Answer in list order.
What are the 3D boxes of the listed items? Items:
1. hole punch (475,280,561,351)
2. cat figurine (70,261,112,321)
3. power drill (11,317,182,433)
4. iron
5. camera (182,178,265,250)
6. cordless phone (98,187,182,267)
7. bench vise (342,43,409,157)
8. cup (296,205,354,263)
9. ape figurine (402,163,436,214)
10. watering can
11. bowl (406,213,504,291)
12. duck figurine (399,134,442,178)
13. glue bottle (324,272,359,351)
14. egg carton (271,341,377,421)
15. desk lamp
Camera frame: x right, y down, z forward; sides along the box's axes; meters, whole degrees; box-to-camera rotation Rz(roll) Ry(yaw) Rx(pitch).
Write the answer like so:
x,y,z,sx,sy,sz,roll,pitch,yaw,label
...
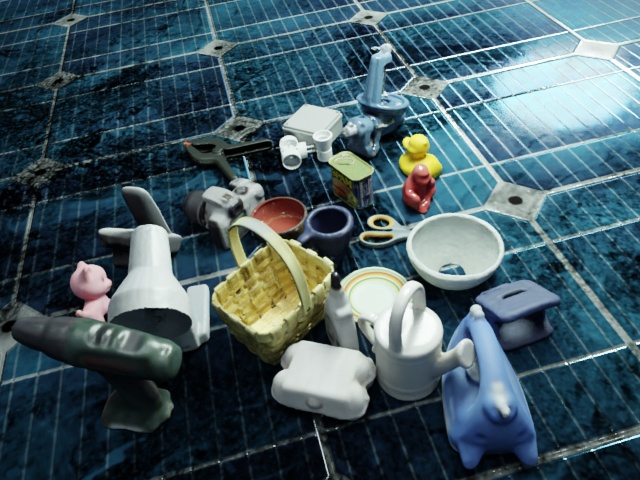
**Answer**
x,y,z,sx,sy,sz,roll,pitch,yaw,label
0.308,0.106,0.910,0.109,0.091,0.101,-18,44,-10,hole punch
-0.402,0.099,1.002,0.067,0.118,0.127,-7,43,1,cat figurine
-0.301,0.191,0.824,0.229,0.209,0.075,2,44,10,power drill
0.230,0.179,0.808,0.118,0.142,0.258,-5,43,4,iron
-0.203,-0.073,1.165,0.136,0.101,0.143,19,50,26,camera
-0.356,-0.036,1.087,0.147,0.185,0.094,4,45,12,cordless phone
0.129,-0.307,1.276,0.121,0.220,0.207,10,46,19,bench vise
0.010,0.004,1.058,0.118,0.095,0.091,-33,49,-24,cup
0.201,-0.112,1.154,0.078,0.092,0.076,-25,46,-17,ape figurine
0.135,0.139,0.825,0.172,0.194,0.101,3,45,12,watering can
0.235,0.033,1.010,0.167,0.075,0.167,-4,43,4,bowl
0.216,-0.184,1.232,0.078,0.086,0.104,-34,49,-24,duck figurine
0.030,0.112,0.885,0.037,0.173,0.078,-20,45,-12,glue bottle
0.006,0.212,0.859,0.150,0.069,0.107,7,45,15,egg carton
-0.253,0.094,0.915,0.118,0.214,0.203,-10,43,-2,desk lamp
